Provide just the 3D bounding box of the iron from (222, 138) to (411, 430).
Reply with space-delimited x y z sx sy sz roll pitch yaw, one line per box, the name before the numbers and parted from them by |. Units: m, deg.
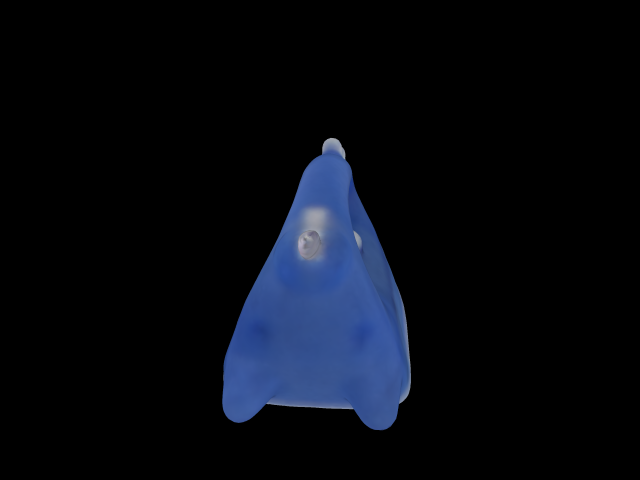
iron | 0.004 0.001 0.400 0.118 0.141 0.258 2 31 4
